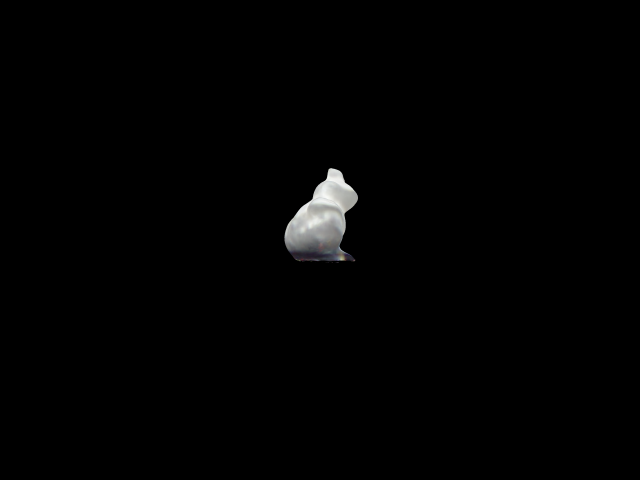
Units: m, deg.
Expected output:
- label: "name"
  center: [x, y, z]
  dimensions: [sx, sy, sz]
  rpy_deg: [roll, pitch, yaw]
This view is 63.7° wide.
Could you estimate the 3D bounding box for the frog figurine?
- label: "frog figurine"
  center: [0.003, -0.043, 0.850]
  dimensions: [0.123, 0.160, 0.136]
  rpy_deg: [0, -6, 0]
